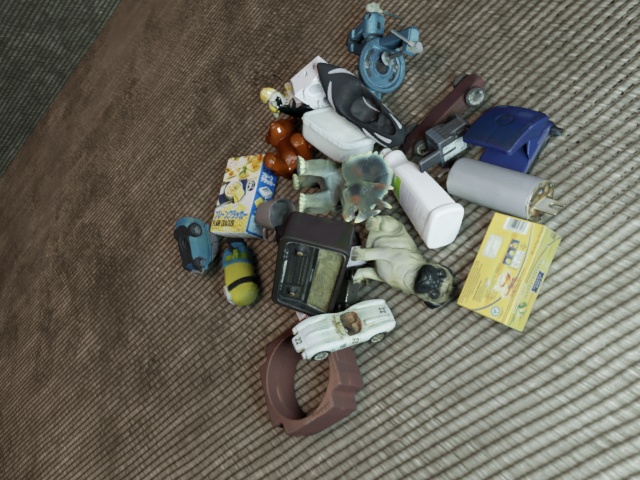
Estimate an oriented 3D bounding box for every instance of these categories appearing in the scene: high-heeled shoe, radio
[{"bbox_3d":[0.078,-0.285,1.118,0.086,0.249,0.145,-49,2,12],"label":"high-heeled shoe"},{"bbox_3d":[-0.018,0.053,1.036,0.229,0.131,0.073,104,-177,-48],"label":"radio"}]

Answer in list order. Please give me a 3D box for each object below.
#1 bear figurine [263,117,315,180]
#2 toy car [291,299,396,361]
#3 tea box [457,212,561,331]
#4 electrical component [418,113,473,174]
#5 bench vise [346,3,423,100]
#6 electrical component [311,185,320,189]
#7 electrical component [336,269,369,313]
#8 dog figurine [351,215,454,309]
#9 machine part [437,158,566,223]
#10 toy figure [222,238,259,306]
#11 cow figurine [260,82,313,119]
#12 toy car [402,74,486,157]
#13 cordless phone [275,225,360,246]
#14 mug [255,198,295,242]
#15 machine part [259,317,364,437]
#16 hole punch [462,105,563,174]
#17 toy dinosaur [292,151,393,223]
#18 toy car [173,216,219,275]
[{"bbox_3d":[-0.089,-0.247,1.345,0.120,0.131,0.196,-30,58,11],"label":"bear figurine"},{"bbox_3d":[0.045,0.168,1.019,0.056,0.202,0.074,96,155,-51],"label":"toy car"},{"bbox_3d":[0.310,0.051,0.882,0.098,0.068,0.169,25,93,47],"label":"tea box"},{"bbox_3d":[0.230,-0.176,1.019,0.119,0.074,0.048,-34,50,-1],"label":"electrical component"},{"bbox_3d":[0.147,-0.421,1.179,0.241,0.129,0.223,12,89,63],"label":"bench vise"},{"bbox_3d":[0.010,-0.158,1.285,0.094,0.021,0.063,-18,62,39],"label":"electrical component"},{"bbox_3d":[0.066,0.113,1.109,0.078,0.045,0.102,145,137,-66],"label":"electrical component"},{"bbox_3d":[0.173,0.033,1.020,0.191,0.121,0.172,15,63,20],"label":"dog figurine"},{"bbox_3d":[0.309,-0.089,0.934,0.243,0.079,0.079,29,94,47],"label":"machine part"},{"bbox_3d":[-0.202,0.078,1.350,0.089,0.082,0.180,-28,53,36],"label":"toy figure"},{"bbox_3d":[-0.069,-0.343,1.357,0.167,0.068,0.098,-3,75,5],"label":"cow figurine"},{"bbox_3d":[0.247,-0.244,1.073,0.202,0.053,0.089,-46,33,21],"label":"toy car"},{"bbox_3d":[-0.002,-0.004,1.209,0.184,0.088,0.147,-24,58,23],"label":"cordless phone"},{"bbox_3d":[-0.116,-0.049,1.329,0.107,0.081,0.109,7,88,57],"label":"mug"},{"bbox_3d":[-0.020,0.277,1.091,0.201,0.087,0.201,-38,51,24],"label":"machine part"},{"bbox_3d":[0.331,-0.186,0.947,0.142,0.092,0.115,31,92,49],"label":"hole punch"},{"bbox_3d":[0.041,-0.112,1.141,0.405,0.192,0.131,-136,45,-83],"label":"toy dinosaur"},{"bbox_3d":[-0.330,0.010,1.480,0.109,0.103,0.161,-13,91,48],"label":"toy car"}]
